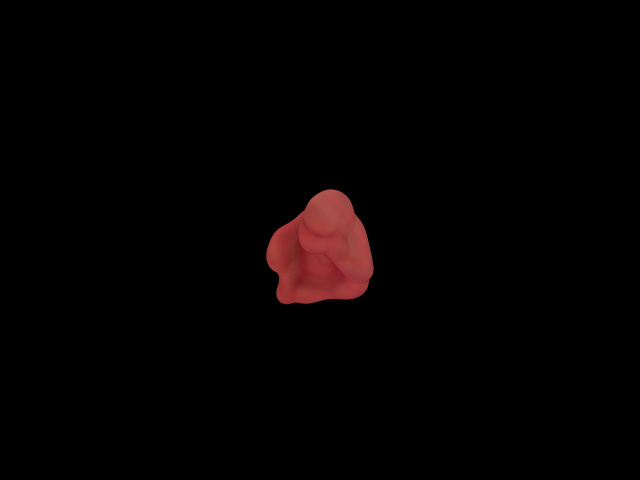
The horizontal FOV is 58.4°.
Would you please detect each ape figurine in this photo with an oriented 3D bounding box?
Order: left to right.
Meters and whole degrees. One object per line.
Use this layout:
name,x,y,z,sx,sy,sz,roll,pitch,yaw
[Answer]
ape figurine,0.004,0.001,0.400,0.077,0.092,0.076,32,58,23
